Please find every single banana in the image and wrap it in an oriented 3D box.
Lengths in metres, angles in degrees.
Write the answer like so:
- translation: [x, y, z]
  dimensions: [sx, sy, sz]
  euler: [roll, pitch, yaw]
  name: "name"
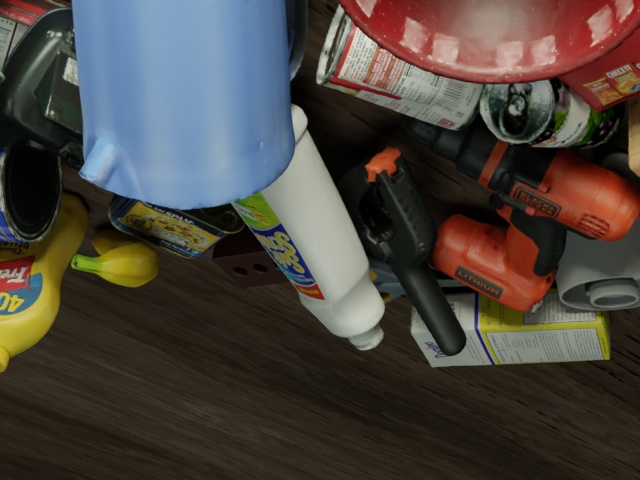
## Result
- translation: [-0.176, 0.013, 0.954]
  dimensions: [0.069, 0.037, 0.198]
  euler: [26, 180, -9]
  name: "banana"

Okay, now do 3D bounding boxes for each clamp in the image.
- translation: [0.062, 0.005, 0.871]
  dimensions: [0.165, 0.036, 0.210]
  euler: [39, 156, 20]
  name: "clamp"

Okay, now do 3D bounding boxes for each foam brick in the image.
- translation: [-0.049, 0.005, 0.959]
  dimensions: [0.078, 0.051, 0.053]
  euler: [-9, 143, 31]
  name: "foam brick"

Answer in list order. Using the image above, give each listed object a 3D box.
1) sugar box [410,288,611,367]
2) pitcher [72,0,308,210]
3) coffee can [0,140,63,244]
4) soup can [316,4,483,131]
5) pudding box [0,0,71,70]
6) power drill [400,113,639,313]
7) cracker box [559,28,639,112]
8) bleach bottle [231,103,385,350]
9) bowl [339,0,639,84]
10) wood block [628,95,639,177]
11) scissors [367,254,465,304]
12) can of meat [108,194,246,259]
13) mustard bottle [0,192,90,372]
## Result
- translation: [0.181, 0.083, 1.008]
  dimensions: [0.176, 0.048, 0.093]
  euler: [-2, 152, 19]
  name: "sugar box"
- translation: [-0.073, -0.153, 0.604]
  dimensions: [0.145, 0.149, 0.243]
  euler: [-2, 130, -5]
  name: "pitcher"
- translation: [-0.304, -0.051, 0.902]
  dimensions: [0.140, 0.102, 0.103]
  euler: [3, 148, 14]
  name: "coffee can"
- translation: [0.057, -0.118, 0.704]
  dimensions: [0.102, 0.068, 0.069]
  euler: [17, 149, -11]
  name: "soup can"
- translation: [-0.234, -0.145, 0.788]
  dimensions: [0.090, 0.039, 0.114]
  euler: [20, 146, -16]
  name: "pudding box"
- translation: [0.135, -0.025, 0.821]
  dimensions: [0.184, 0.057, 0.188]
  euler: [29, 156, 10]
  name: "power drill"
- translation: [0.158, -0.178, 0.572]
  dimensions: [0.213, 0.072, 0.164]
  euler: [34, 142, -31]
  name: "cracker box"
- translation: [-0.006, 0.001, 0.857]
  dimensions: [0.103, 0.068, 0.250]
  euler: [20, 150, 48]
  name: "bleach bottle"
- translation: [0.085, -0.150, 0.518]
  dimensions: [0.162, 0.055, 0.162]
  euler: [9, 147, 6]
  name: "bowl"
- translation: [0.300, -0.093, 0.646]
  dimensions: [0.090, 0.090, 0.207]
  euler: [31, 144, -32]
  name: "wood block"
- translation: [0.086, 0.031, 0.992]
  dimensions: [0.202, 0.016, 0.096]
  euler: [-11, 143, 32]
  name: "scissors"
- translation: [-0.123, -0.031, 0.921]
  dimensions: [0.102, 0.057, 0.084]
  euler: [25, 149, -21]
  name: "can of meat"
- translation: [-0.279, 0.044, 0.962]
  dimensions: [0.096, 0.191, 0.058]
  euler: [5, 149, 11]
  name: "mustard bottle"
